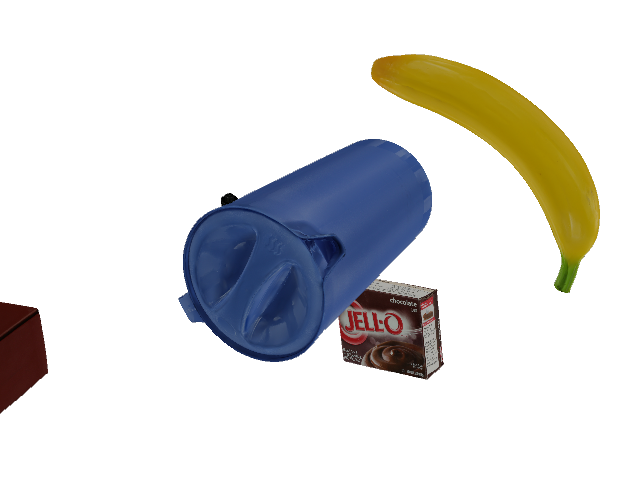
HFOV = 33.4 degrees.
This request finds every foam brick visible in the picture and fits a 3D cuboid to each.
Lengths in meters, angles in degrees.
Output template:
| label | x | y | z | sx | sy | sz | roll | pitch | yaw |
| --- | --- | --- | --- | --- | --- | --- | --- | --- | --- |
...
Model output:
| label | x | y | z | sx | sy | sz | roll | pitch | yaw |
| --- | --- | --- | --- | --- | --- | --- | --- | --- | --- |
| foam brick | -0.229 | 0.082 | 0.717 | 0.053 | 0.051 | 0.078 | 8 | 28 | 24 |

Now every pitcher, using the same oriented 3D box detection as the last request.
| label | x | y | z | sx | sy | sz | roll | pitch | yaw |
| --- | --- | --- | --- | --- | --- | --- | --- | --- | --- |
| pitcher | -0.006 | -0.002 | 0.931 | 0.149 | 0.145 | 0.242 | 24 | 31 | 21 |

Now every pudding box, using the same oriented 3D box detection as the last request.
| label | x | y | z | sx | sy | sz | roll | pitch | yaw |
| --- | --- | --- | --- | --- | --- | --- | --- | --- | --- |
| pudding box | 0.071 | 0.089 | 1.118 | 0.114 | 0.090 | 0.039 | 7 | 23 | 37 |

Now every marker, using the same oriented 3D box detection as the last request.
| label | x | y | z | sx | sy | sz | roll | pitch | yaw |
| --- | --- | --- | --- | --- | --- | --- | --- | --- | --- |
| marker | -0.101 | -0.002 | 1.184 | 0.020 | 0.121 | 0.020 | 2 | 41 | -2 |

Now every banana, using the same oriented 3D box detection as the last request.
| label | x | y | z | sx | sy | sz | roll | pitch | yaw |
| --- | --- | --- | --- | --- | --- | --- | --- | --- | --- |
| banana | 0.117 | -0.060 | 0.686 | 0.070 | 0.198 | 0.037 | -41 | -7 | 11 |
